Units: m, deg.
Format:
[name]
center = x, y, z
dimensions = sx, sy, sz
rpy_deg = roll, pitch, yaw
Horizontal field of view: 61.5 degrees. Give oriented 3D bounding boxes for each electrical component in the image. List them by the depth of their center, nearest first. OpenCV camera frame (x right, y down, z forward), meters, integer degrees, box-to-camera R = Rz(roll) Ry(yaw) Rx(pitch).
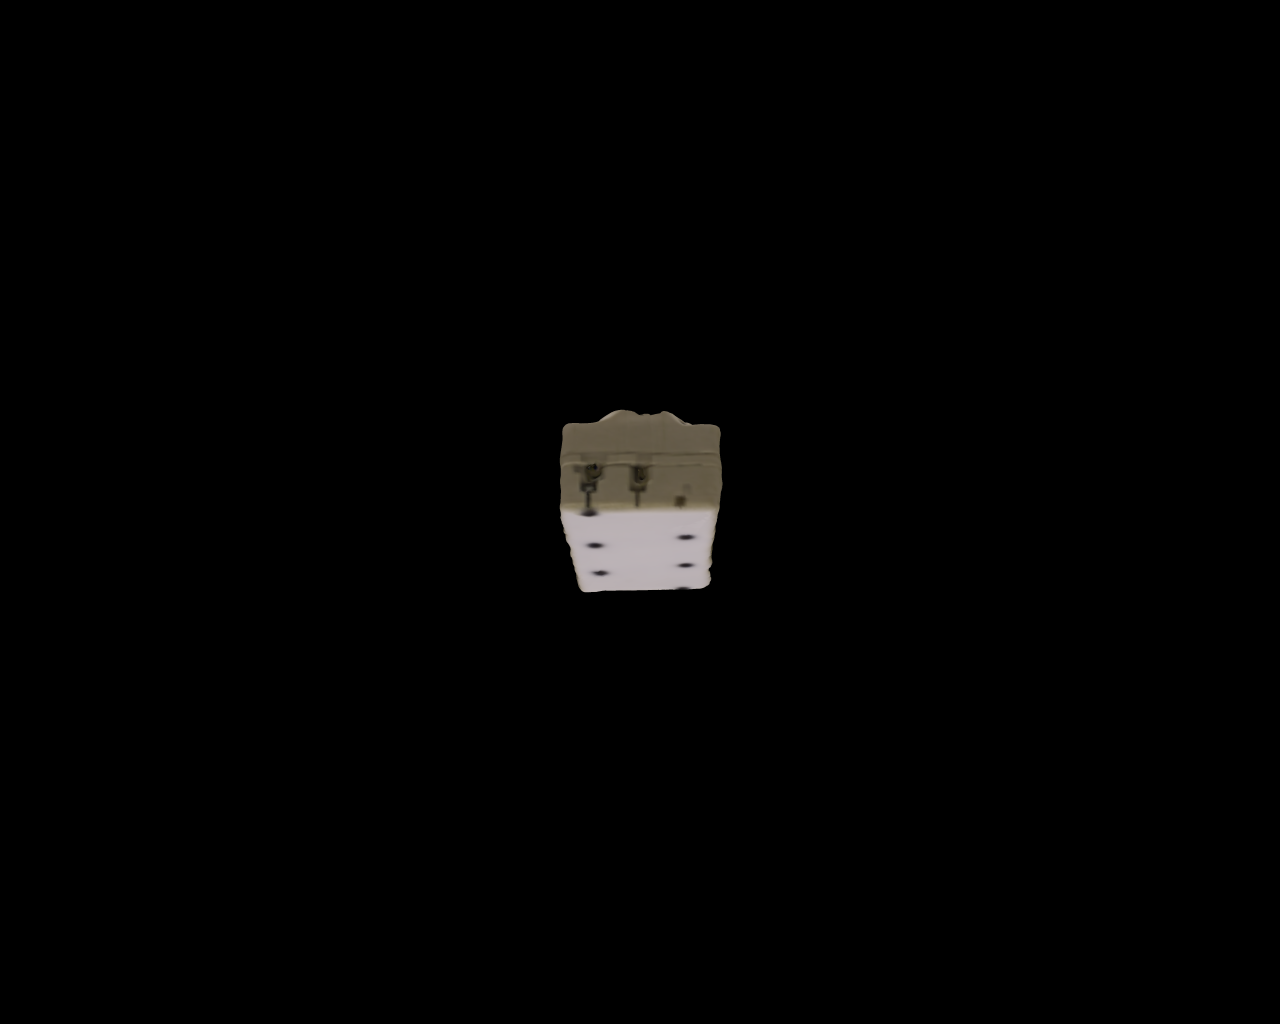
[electrical component]
center = 0.001, -0.003, 0.650
dimensions = 0.089, 0.062, 0.150
rpy_deg = 0, -21, 0
